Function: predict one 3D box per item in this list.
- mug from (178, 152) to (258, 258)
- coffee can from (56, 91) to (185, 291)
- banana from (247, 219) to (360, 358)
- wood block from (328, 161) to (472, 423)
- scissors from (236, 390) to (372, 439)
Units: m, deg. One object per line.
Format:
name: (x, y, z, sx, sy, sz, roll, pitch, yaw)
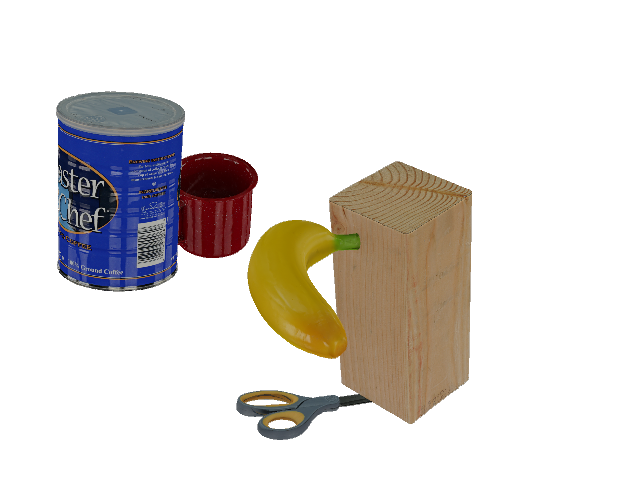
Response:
mug: (-0.123, -0.031, 1.131, 0.093, 0.081, 0.117, 33, 45, 32)
coffee can: (-0.167, -0.042, 0.887, 0.103, 0.140, 0.103, 5, 23, -2)
banana: (-0.013, 0.021, 0.676, 0.069, 0.037, 0.197, 0, 20, 5)
wood block: (0.074, 0.047, 0.957, 0.090, 0.206, 0.091, -31, 41, -34)
scissors: (0.007, 0.193, 1.198, 0.201, 0.016, 0.096, 2, 23, -10)
